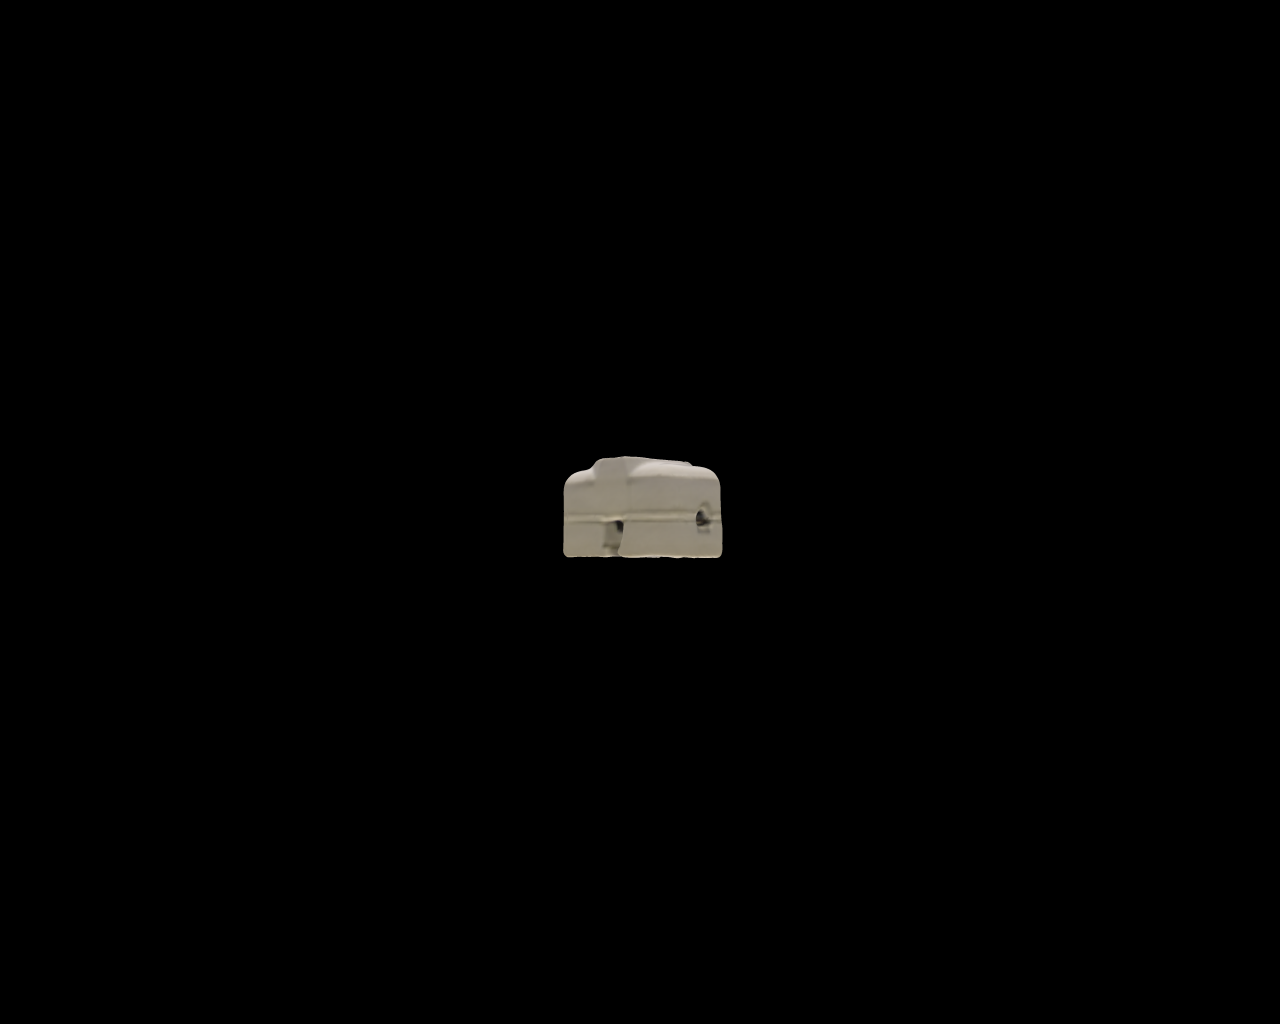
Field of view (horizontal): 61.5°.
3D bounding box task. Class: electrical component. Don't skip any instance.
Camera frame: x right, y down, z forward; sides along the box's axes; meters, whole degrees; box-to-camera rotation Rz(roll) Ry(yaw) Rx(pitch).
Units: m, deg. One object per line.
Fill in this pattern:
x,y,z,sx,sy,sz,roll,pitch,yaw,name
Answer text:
0.001,-0.003,0.650,0.095,0.059,0.054,-2,-3,40,electrical component
